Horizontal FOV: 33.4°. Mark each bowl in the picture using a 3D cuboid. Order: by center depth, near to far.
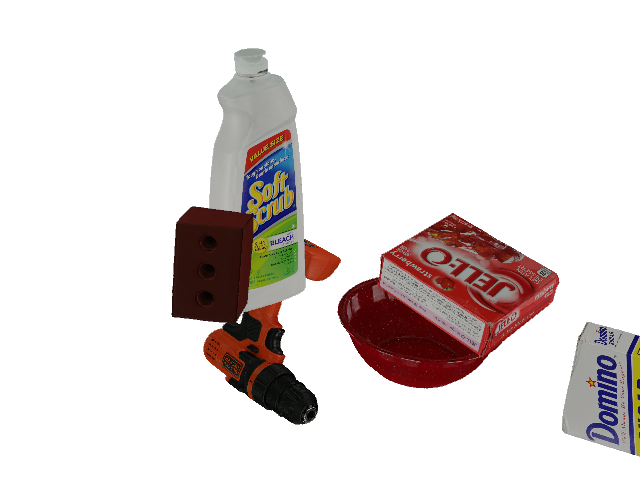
[{"bbox_3d":[0.095,0.094,1.029,0.162,0.055,0.162,3,27,-2],"label":"bowl"}]

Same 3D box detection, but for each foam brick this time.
[{"bbox_3d":[-0.083,0.018,0.832,0.053,0.078,0.051,6,14,6],"label":"foam brick"}]

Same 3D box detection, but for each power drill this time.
[{"bbox_3d":[-0.045,0.092,1.193,0.057,0.188,0.185,12,12,-47],"label":"power drill"}]

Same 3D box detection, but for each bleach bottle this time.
[{"bbox_3d":[-0.068,-0.059,1.038,0.102,0.251,0.068,-16,29,-26],"label":"bleach bottle"}]

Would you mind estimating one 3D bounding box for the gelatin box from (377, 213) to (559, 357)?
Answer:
[{"bbox_3d":[0.093,0.025,0.675,0.089,0.030,0.073,34,45,31],"label":"gelatin box"}]

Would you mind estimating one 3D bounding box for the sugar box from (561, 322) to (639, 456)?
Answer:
[{"bbox_3d":[0.289,0.135,0.861,0.176,0.093,0.048,13,25,20],"label":"sugar box"}]

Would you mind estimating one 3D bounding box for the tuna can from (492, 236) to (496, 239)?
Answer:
[{"bbox_3d":[0.207,0.036,1.286,0.033,0.086,0.086,-37,11,-15],"label":"tuna can"}]
